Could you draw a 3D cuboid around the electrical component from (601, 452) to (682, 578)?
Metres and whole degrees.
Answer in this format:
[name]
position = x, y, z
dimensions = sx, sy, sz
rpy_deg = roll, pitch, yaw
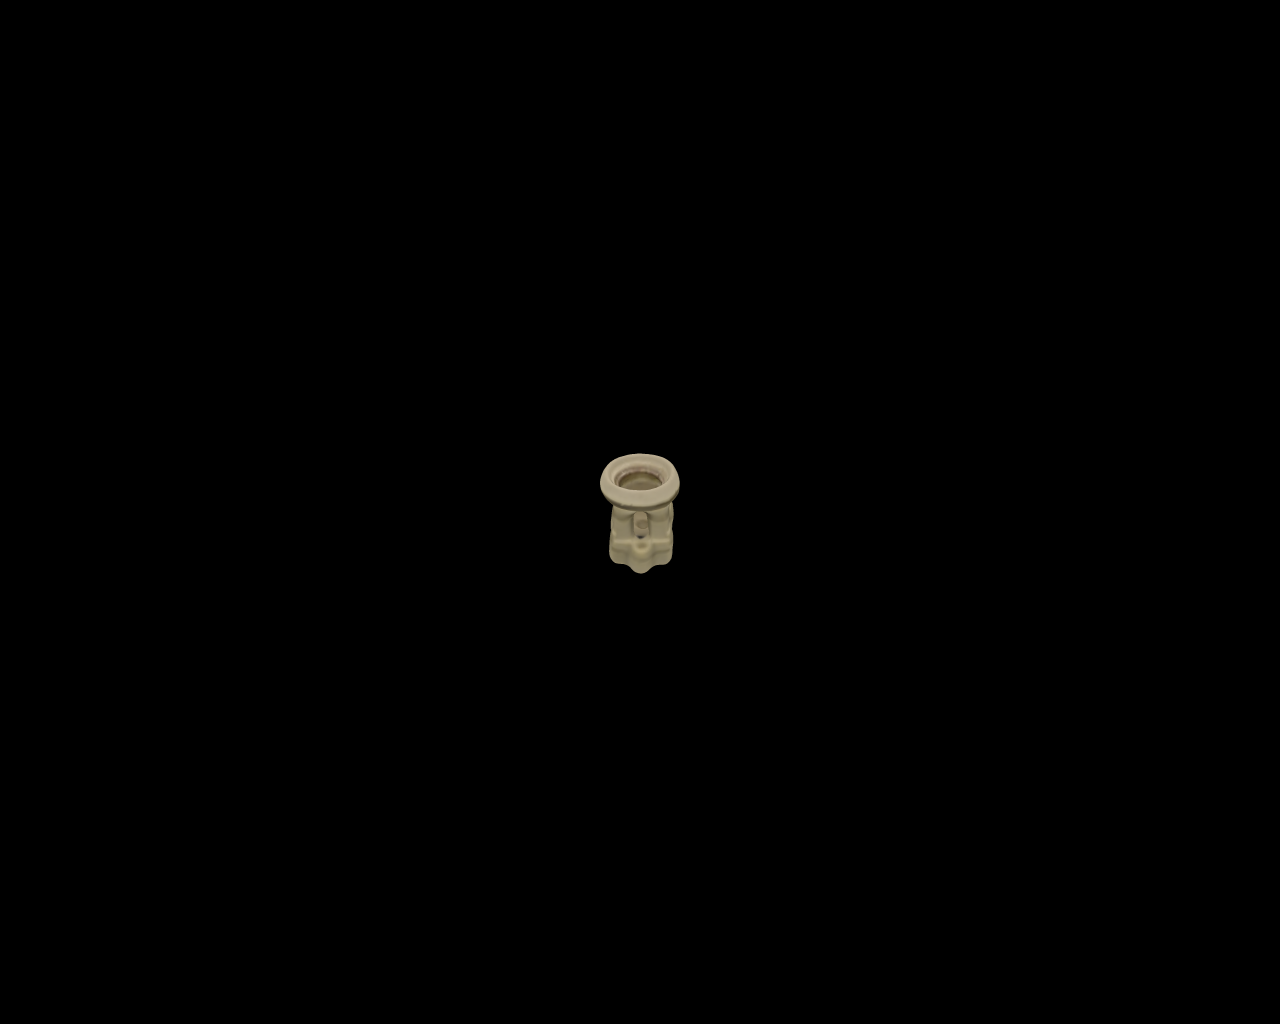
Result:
[electrical component]
position = 0.001, -0.003, 0.650
dimensions = 0.048, 0.055, 0.066
rpy_deg = 0, 37, 0
